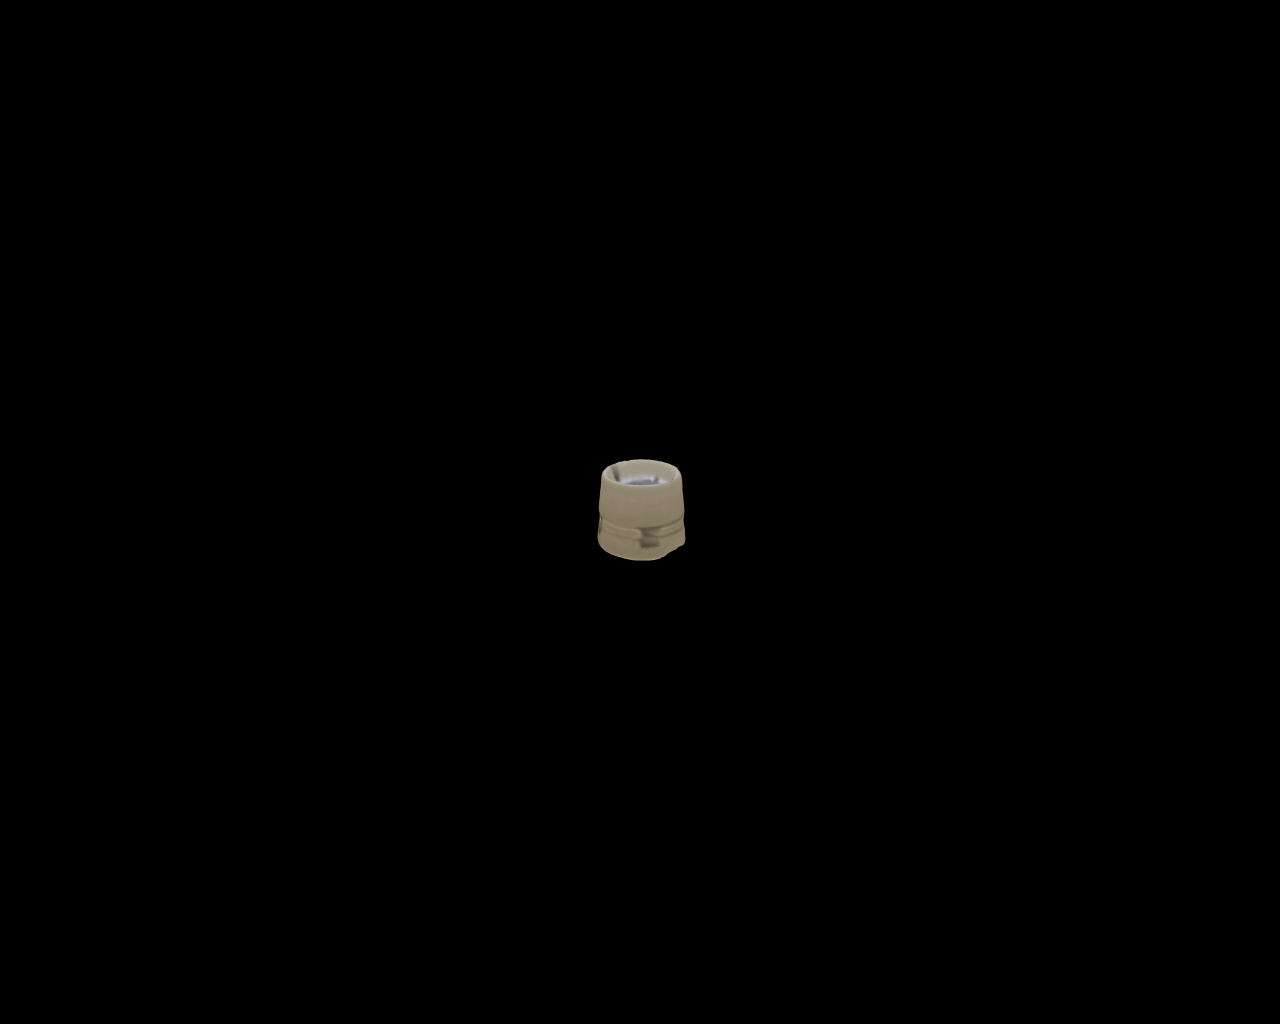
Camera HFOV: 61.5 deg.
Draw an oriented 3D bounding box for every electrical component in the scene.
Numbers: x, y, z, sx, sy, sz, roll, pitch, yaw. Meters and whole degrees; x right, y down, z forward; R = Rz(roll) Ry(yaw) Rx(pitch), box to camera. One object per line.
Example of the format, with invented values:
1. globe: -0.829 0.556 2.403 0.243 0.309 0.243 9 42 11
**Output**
1. electrical component: 0.001 -0.003 0.650 0.055 0.047 0.055 0 22 0
